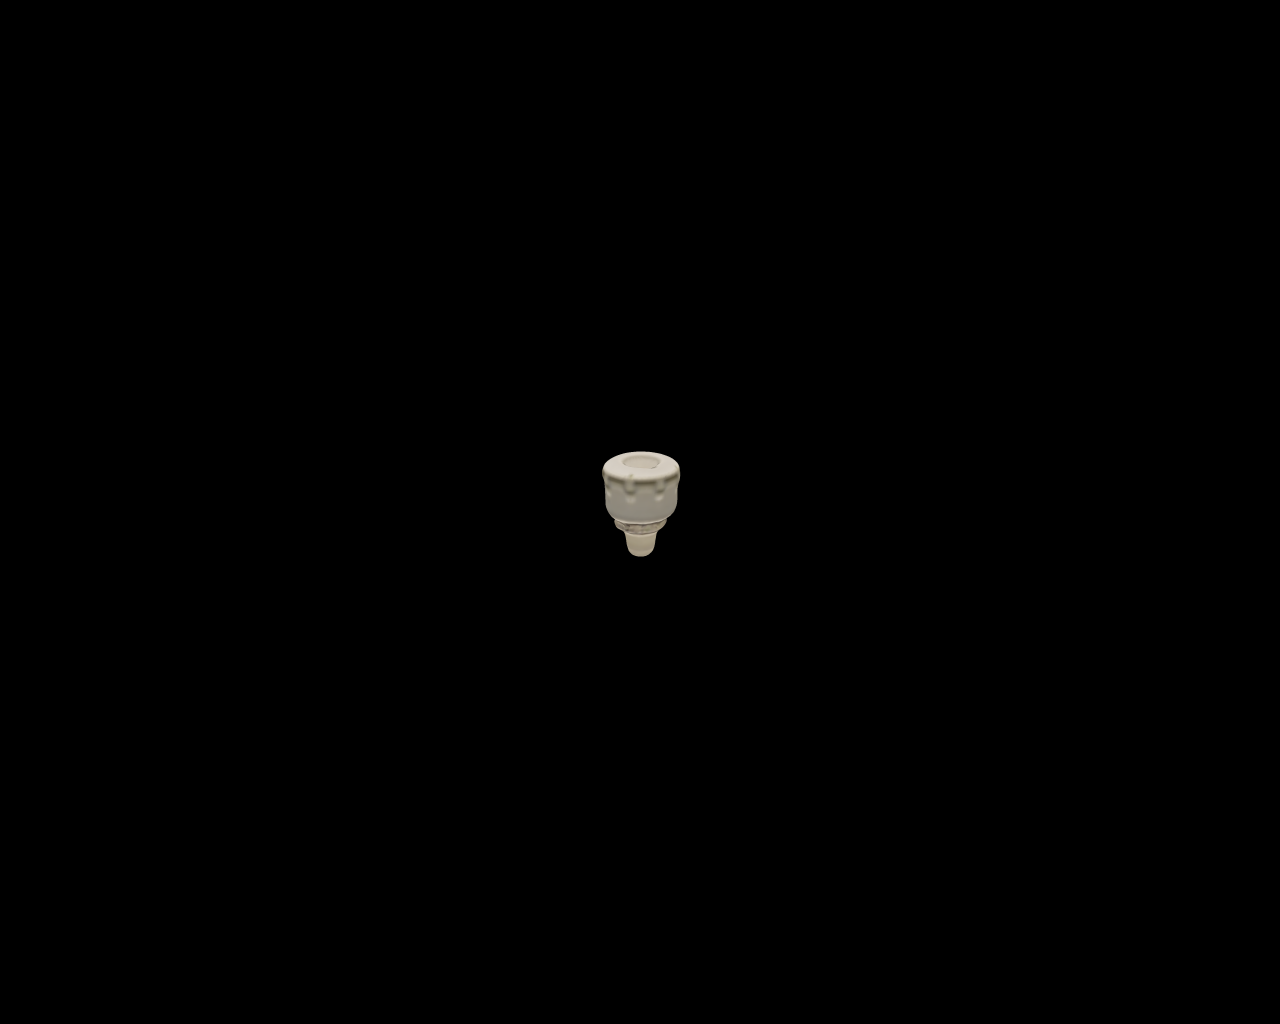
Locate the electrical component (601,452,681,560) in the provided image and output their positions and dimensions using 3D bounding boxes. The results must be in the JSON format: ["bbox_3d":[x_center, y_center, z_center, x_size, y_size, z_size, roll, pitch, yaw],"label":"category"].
[{"bbox_3d":[0.001,-0.003,0.650,0.048,0.062,0.048,0,21,0],"label":"electrical component"}]
